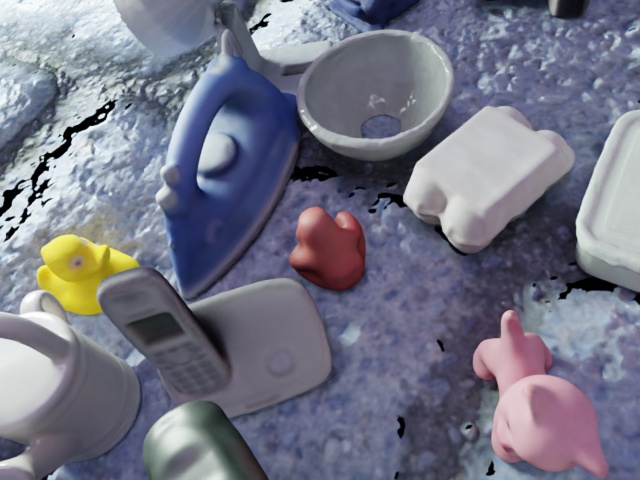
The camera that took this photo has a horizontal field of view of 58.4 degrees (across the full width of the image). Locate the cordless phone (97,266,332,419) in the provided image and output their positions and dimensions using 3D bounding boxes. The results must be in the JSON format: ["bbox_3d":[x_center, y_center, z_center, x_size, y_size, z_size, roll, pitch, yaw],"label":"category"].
[{"bbox_3d":[-0.077,0.070,0.458,0.147,0.185,0.094,-21,56,1],"label":"cordless phone"}]

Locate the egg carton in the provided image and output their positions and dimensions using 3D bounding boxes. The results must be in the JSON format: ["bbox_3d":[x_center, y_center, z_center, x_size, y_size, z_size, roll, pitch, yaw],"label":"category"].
[{"bbox_3d":[0.159,-0.060,0.548,0.150,0.069,0.107,-40,58,-12],"label":"egg carton"}]

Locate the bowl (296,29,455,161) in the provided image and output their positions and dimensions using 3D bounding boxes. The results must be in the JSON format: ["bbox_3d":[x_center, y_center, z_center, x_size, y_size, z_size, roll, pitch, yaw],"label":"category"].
[{"bbox_3d":[0.062,-0.144,0.620,0.167,0.075,0.167,-6,58,10],"label":"bowl"}]

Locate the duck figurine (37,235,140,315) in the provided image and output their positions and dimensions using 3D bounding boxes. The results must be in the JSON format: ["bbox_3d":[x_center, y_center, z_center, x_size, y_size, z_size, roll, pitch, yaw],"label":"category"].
[{"bbox_3d":[-0.248,0.028,0.586,0.104,0.086,0.077,-6,58,11],"label":"duck figurine"}]

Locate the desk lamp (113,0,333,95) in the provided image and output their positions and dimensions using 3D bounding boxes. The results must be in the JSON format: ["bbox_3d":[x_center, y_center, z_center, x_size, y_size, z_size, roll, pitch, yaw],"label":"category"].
[{"bbox_3d":[-0.101,-0.250,0.643,0.203,0.214,0.118,-7,58,10],"label":"desk lamp"}]

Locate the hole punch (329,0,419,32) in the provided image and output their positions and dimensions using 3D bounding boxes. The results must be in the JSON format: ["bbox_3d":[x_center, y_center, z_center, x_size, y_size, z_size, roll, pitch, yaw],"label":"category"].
[{"bbox_3d":[0.063,-0.331,0.725,0.101,0.091,0.108,-38,58,-10],"label":"hole punch"}]

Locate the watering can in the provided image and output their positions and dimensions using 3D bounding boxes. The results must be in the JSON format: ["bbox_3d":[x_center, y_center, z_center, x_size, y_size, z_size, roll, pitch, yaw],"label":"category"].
[{"bbox_3d":[-0.233,0.116,0.463,0.101,0.194,0.172,-36,57,-9],"label":"watering can"}]

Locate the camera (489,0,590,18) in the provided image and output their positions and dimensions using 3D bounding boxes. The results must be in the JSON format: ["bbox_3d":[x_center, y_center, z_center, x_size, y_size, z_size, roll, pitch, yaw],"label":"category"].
[{"bbox_3d":[0.252,-0.345,0.680,0.136,0.101,0.143,0,59,14],"label":"camera"}]

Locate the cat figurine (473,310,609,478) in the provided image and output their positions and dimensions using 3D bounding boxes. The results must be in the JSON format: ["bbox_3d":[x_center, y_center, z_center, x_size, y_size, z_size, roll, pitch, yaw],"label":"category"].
[{"bbox_3d":[0.154,0.113,0.414,0.067,0.118,0.127,-13,57,6],"label":"cat figurine"}]

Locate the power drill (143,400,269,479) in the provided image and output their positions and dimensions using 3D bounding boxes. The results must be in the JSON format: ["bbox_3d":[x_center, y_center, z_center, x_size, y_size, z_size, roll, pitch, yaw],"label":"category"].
[{"bbox_3d":[-0.016,0.207,0.344,0.076,0.209,0.229,-39,58,-10],"label":"power drill"}]

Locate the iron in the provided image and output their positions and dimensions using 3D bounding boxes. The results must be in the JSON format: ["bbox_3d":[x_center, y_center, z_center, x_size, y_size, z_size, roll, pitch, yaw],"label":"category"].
[{"bbox_3d":[-0.111,-0.081,0.585,0.118,0.142,0.258,8,62,19],"label":"iron"}]

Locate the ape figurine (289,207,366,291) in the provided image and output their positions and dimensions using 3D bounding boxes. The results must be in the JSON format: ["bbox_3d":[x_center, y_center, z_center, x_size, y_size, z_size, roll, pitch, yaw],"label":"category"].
[{"bbox_3d":[0.005,0.002,0.535,0.078,0.092,0.076,-23,56,0],"label":"ape figurine"}]
